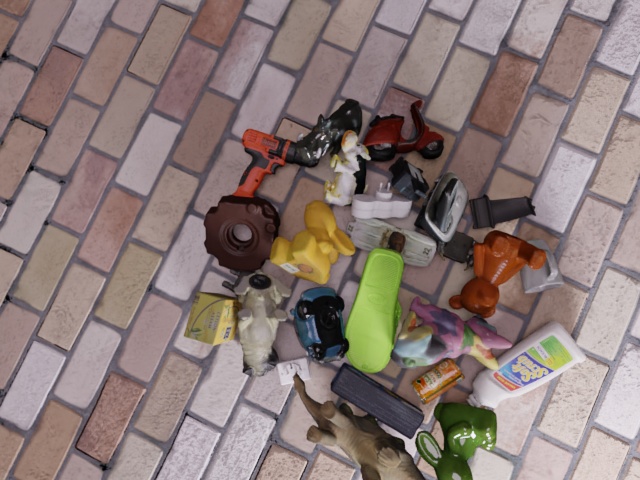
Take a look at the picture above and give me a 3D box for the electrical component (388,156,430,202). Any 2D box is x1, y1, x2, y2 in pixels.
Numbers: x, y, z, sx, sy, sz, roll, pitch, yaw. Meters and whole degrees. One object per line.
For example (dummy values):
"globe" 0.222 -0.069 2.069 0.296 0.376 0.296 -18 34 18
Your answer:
"electrical component" 0.196 -0.120 1.160 0.075 0.119 0.047 26 125 -27

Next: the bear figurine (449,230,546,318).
"bear figurine" 0.357 0.081 1.114 0.120 0.132 0.195 22 101 -6

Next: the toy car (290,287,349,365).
"toy car" -0.006 0.186 1.157 0.109 0.103 0.161 -7 79 -34

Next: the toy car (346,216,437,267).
"toy car" 0.155 0.001 1.182 0.202 0.056 0.073 18 100 5

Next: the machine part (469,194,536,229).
"machine part" 0.405 -0.067 1.190 0.139 0.039 0.084 -6 78 5

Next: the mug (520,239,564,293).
"mug" 0.465 0.050 1.143 0.081 0.109 0.107 -12 71 1

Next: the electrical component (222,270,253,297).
"electrical component" -0.169 0.101 1.210 0.094 0.021 0.063 25 72 5

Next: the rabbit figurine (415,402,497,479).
"rabbit figurine" 0.272 0.420 1.083 0.159 0.121 0.170 13 61 14

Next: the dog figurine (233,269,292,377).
"dog figurine" -0.134 0.181 1.167 0.121 0.190 0.172 10 40 -2

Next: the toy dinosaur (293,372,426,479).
"toy dinosaur" 0.121 0.429 1.068 0.472 0.198 0.105 41 95 15

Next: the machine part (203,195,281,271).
"machine part" -0.172 -0.014 1.181 0.179 0.056 0.179 2 112 6

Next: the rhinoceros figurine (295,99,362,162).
"rhinoceros figurine" 0.024 -0.235 1.184 0.073 0.112 0.190 45 67 6

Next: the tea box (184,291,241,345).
"tea box" -0.220 0.163 1.140 0.068 0.169 0.098 14 86 5

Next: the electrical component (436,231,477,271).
"electrical component" 0.305 0.021 1.183 0.102 0.045 0.078 29 88 6

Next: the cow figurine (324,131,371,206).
"cow figurine" 0.071 -0.153 1.177 0.098 0.068 0.167 13 120 -10

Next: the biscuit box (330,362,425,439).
"biscuit box" 0.121 0.341 1.152 0.203 0.059 0.063 31 87 6

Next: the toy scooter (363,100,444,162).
"toy scooter" 0.185 -0.247 1.207 0.184 0.075 0.135 -2 83 1

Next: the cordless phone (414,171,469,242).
"cordless phone" 0.267 -0.095 1.117 0.089 0.184 0.146 25 66 14

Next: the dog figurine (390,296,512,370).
"dog figurine" 0.271 0.212 1.101 0.219 0.191 0.108 20 125 13

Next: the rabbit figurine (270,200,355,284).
"rabbit figurine" -0.002 -0.003 1.152 0.162 0.122 0.173 28 56 -24
